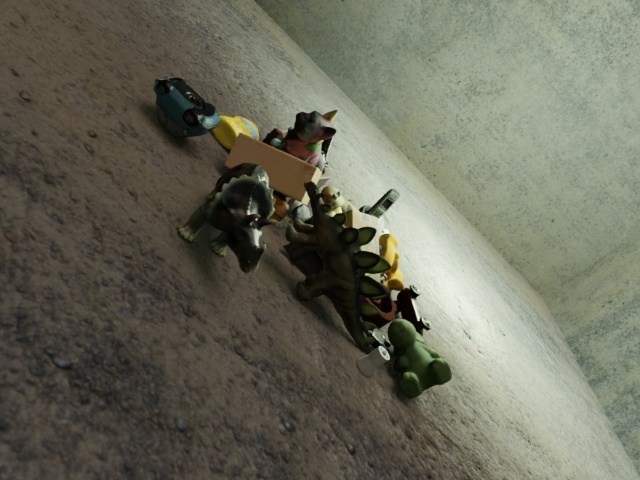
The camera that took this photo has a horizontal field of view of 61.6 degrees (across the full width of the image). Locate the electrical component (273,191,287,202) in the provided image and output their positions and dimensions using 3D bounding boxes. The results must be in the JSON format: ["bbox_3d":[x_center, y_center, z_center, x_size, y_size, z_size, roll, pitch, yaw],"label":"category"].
[{"bbox_3d":[-0.139,-0.171,1.414,0.134,0.058,0.115,30,27,-39],"label":"electrical component"}]

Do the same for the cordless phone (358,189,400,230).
[{"bbox_3d":[0.204,-0.082,1.744,0.146,0.184,0.089,30,24,-39],"label":"cordless phone"}]

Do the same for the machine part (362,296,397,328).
[{"bbox_3d":[0.124,0.146,1.387,0.179,0.056,0.179,40,24,-22],"label":"machine part"}]

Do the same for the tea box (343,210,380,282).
[{"bbox_3d":[0.087,0.023,1.284,0.098,0.068,0.169,16,68,-40],"label":"tea box"}]

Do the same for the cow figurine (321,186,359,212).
[{"bbox_3d":[0.073,-0.083,1.641,0.195,0.085,0.127,50,15,3],"label":"cow figurine"}]

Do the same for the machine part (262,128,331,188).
[{"bbox_3d":[-0.074,-0.232,1.602,0.201,0.087,0.201,51,23,7],"label":"machine part"}]

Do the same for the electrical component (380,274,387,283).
[{"bbox_3d":[0.129,0.075,1.373,0.102,0.045,0.078,51,25,1],"label":"electrical component"}]

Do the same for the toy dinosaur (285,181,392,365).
[{"bbox_3d":[0.050,0.084,1.161,0.105,0.199,0.470,-62,143,-56],"label":"toy dinosaur"}]

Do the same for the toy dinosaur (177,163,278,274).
[{"bbox_3d":[-0.155,-0.087,1.063,0.131,0.192,0.405,42,24,-21],"label":"toy dinosaur"}]

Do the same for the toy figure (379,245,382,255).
[{"bbox_3d":[0.082,0.018,1.434,0.180,0.089,0.082,1,2,-32],"label":"toy figure"}]

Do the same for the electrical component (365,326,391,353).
[{"bbox_3d":[0.137,0.235,1.305,0.094,0.021,0.063,45,21,-7],"label":"electrical component"}]

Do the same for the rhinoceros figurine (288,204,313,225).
[{"bbox_3d":[-0.003,-0.004,1.331,0.073,0.112,0.190,-39,101,-41],"label":"rhinoceros figurine"}]

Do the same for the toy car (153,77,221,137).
[{"bbox_3d":[-0.314,-0.286,1.211,0.161,0.103,0.109,42,25,-7],"label":"toy car"}]

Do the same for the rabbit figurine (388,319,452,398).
[{"bbox_3d":[0.220,0.258,1.263,0.170,0.121,0.159,65,7,2],"label":"rabbit figurine"}]

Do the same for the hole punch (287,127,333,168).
[{"bbox_3d":[-0.039,-0.271,1.529,0.142,0.092,0.116,37,54,-32],"label":"hole punch"}]

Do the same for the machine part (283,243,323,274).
[{"bbox_3d":[-0.019,0.047,1.269,0.138,0.084,0.039,54,-19,-15],"label":"machine part"}]

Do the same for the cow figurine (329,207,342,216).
[{"bbox_3d":[0.038,-0.027,1.503,0.098,0.068,0.167,54,22,-3],"label":"cow figurine"}]

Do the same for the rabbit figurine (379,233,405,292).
[{"bbox_3d":[0.197,0.088,1.553,0.173,0.122,0.162,55,15,-43],"label":"rabbit figurine"}]

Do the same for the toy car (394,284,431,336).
[{"bbox_3d":[0.253,0.208,1.478,0.053,0.089,0.202,34,24,-25],"label":"toy car"}]

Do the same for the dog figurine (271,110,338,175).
[{"bbox_3d":[-0.019,-0.239,1.369,0.191,0.219,0.108,33,49,-33],"label":"dog figurine"}]
